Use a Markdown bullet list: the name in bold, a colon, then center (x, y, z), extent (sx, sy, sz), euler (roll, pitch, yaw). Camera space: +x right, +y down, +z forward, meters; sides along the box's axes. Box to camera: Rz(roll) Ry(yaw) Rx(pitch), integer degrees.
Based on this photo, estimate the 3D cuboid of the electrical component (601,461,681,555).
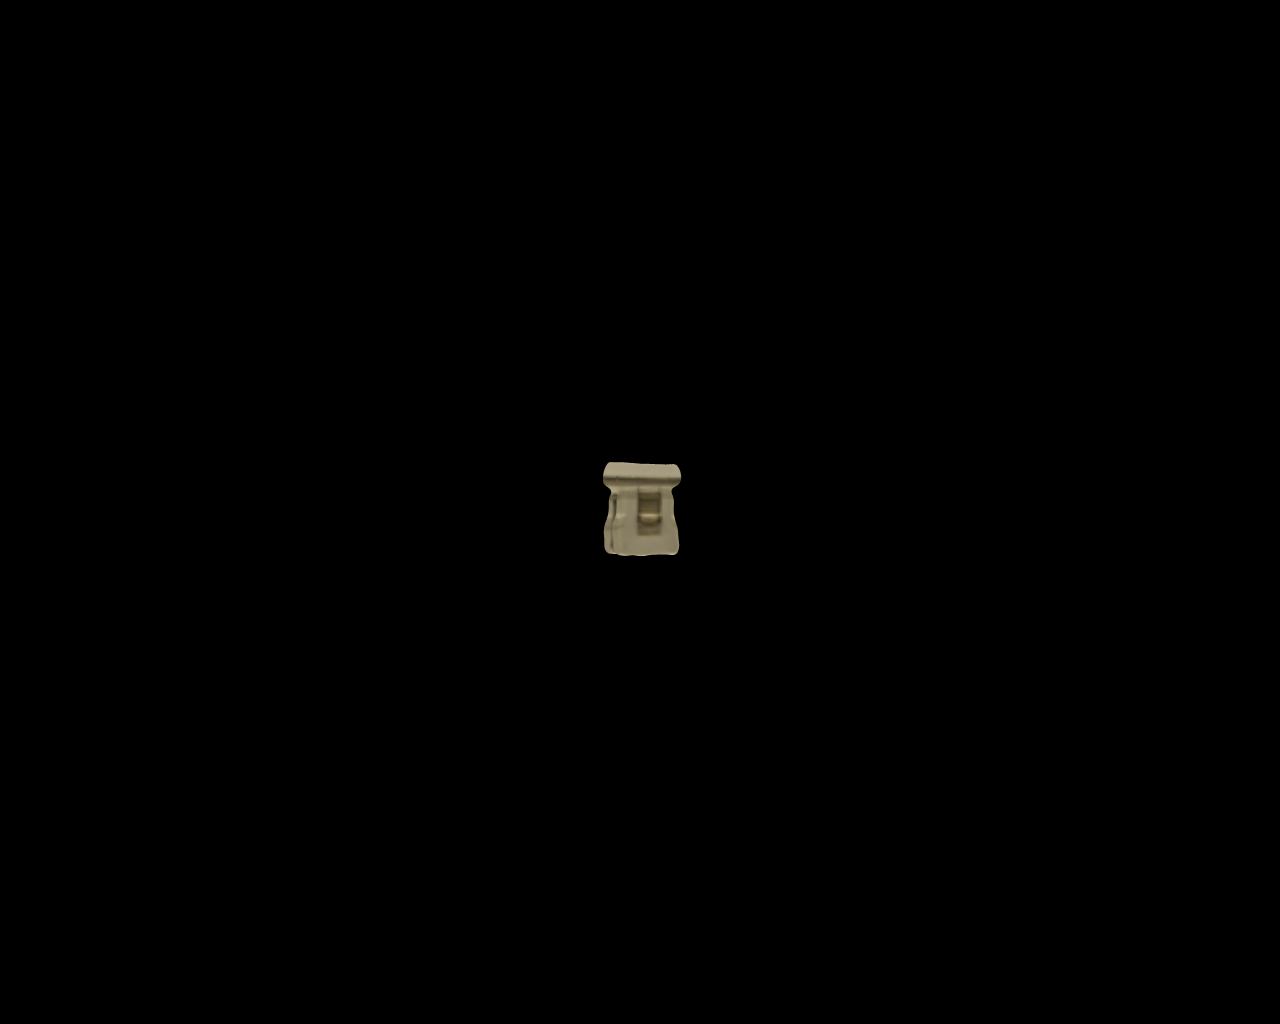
- **electrical component**: center (0.001, -0.003, 0.650), extent (0.048, 0.055, 0.066), euler (0, 0, -15)
